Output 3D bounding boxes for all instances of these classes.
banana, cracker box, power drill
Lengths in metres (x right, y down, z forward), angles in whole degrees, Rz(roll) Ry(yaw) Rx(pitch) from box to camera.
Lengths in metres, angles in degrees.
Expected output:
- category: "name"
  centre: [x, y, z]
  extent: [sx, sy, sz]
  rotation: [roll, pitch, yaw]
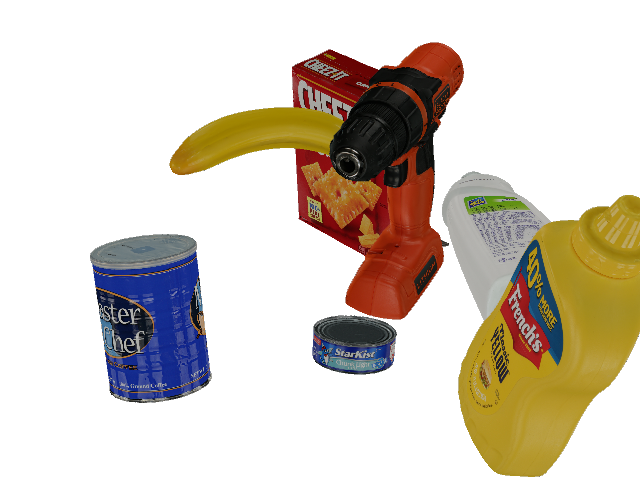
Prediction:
- category: "banana"
  centre: [-0.044, -0.091, 0.967]
  extent: [0.197, 0.070, 0.037]
  rotation: [-2, -42, -21]
- category: "cracker box"
  centre: [0.045, -0.092, 1.243]
  extent: [0.072, 0.214, 0.164]
  rotation: [-30, 44, -33]
- category: "power drill"
  centre: [0.056, -0.036, 0.799]
  extent: [0.057, 0.188, 0.184]
  rotation: [17, 36, 21]

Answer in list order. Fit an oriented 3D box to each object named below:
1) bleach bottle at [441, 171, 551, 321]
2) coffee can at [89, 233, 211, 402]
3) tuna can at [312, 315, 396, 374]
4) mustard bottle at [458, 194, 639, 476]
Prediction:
- category: "bleach bottle"
  centre: [0.172, -0.002, 0.974]
  extent: [0.102, 0.068, 0.251]
  rotation: [-1, 27, -4]
- category: "coffee can"
  centre: [-0.165, 0.074, 1.045]
  extent: [0.103, 0.140, 0.103]
  rotation: [-5, 14, 1]
- category: "tuna can"
  centre: [0.034, 0.107, 1.096]
  extent: [0.086, 0.034, 0.086]
  rotation: [3, 15, -1]
- category: "mustard bottle"
  centre: [0.135, 0.046, 0.598]
  extent: [0.058, 0.096, 0.192]
  rotation: [7, -43, -12]
